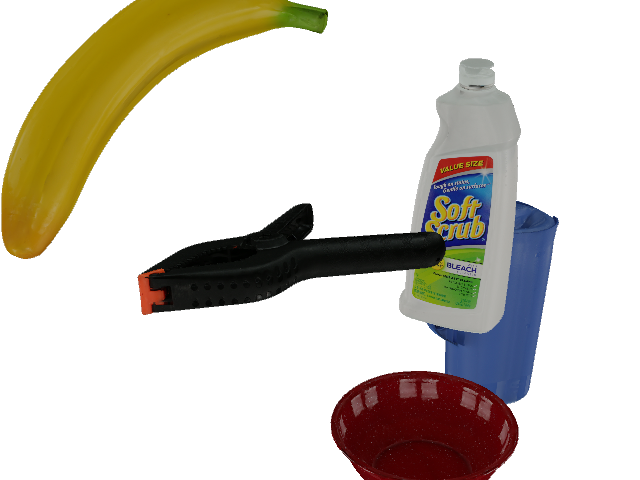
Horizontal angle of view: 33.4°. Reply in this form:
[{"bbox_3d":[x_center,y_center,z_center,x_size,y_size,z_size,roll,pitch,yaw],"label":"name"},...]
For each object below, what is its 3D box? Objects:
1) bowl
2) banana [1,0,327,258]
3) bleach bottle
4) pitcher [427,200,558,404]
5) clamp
[{"bbox_3d":[0.090,0.180,0.933,0.162,0.055,0.162,-1,28,0],"label":"bowl"},{"bbox_3d":[-0.086,-0.074,0.502,0.070,0.197,0.037,38,-23,24],"label":"banana"},{"bbox_3d":[0.127,-0.042,0.973,0.103,0.251,0.068,13,30,24],"label":"bleach bottle"},{"bbox_3d":[0.206,0.078,1.322,0.149,0.243,0.144,7,20,14],"label":"pitcher"},{"bbox_3d":[-0.028,0.014,0.748,0.165,0.036,0.209,10,20,44],"label":"clamp"}]
